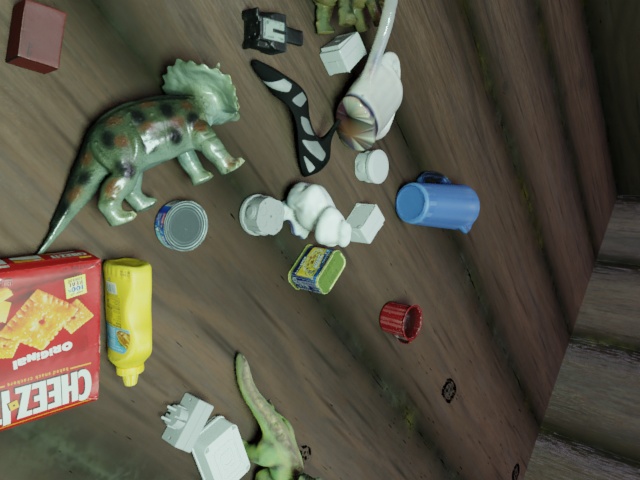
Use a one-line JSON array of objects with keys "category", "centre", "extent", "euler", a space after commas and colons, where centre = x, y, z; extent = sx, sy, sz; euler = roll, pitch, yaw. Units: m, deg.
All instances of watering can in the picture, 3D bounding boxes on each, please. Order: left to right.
[{"category": "watering can", "centre": [0.117, -0.342, 1.136], "extent": [0.228, 0.104, 0.339], "euler": [-55, 154, -27]}]

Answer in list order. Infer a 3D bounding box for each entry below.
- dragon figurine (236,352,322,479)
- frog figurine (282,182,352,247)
[{"category": "dragon figurine", "centre": [-0.052, 0.421, 0.975], "extent": [0.124, 0.244, 0.403], "euler": [-30, 118, -36]}, {"category": "frog figurine", "centre": [0.003, -0.052, 1.038], "extent": [0.125, 0.159, 0.135], "euler": [-47, 127, -34]}]
